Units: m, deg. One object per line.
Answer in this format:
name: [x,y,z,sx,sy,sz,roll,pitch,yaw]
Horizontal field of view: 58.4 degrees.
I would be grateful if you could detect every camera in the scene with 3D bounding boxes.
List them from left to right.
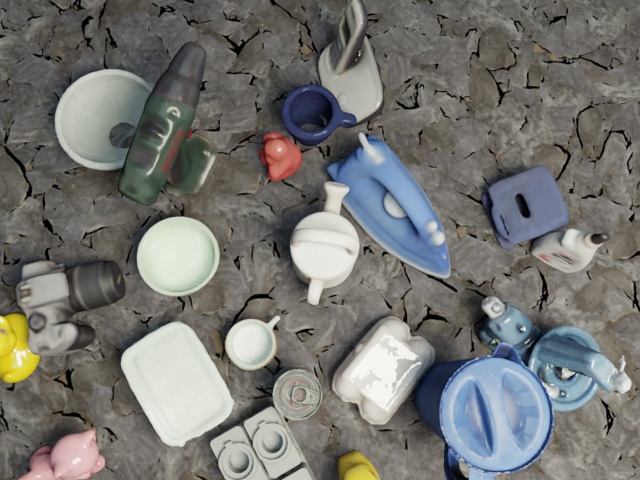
camera: [-0.366,0.090,0.852,0.137,0.101,0.143,-14,80,-4]

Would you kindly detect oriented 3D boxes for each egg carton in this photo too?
egg carton: [0.095,0.194,0.860,0.107,0.069,0.150,39,81,6]

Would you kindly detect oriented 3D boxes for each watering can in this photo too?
watering can: [0.005,0.003,0.831,0.101,0.194,0.173,-10,79,-3]

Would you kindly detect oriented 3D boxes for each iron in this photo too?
iron: [0.127,-0.052,0.872,0.119,0.141,0.258,-39,82,-8]

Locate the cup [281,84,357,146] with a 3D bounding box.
cup: [-0.001,-0.188,0.918,0.117,0.095,0.092,8,79,0]

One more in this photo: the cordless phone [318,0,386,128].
cordless phone: [0.053,-0.270,0.889,0.094,0.185,0.147,-17,80,-4]

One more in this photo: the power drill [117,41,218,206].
power drill: [-0.214,-0.150,0.847,0.075,0.208,0.230,22,79,3]

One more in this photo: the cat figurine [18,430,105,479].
cat figurine: [-0.359,0.312,0.801,0.128,0.118,0.067,-23,80,-6]

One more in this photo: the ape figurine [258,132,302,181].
ape figurine: [-0.067,-0.136,0.908,0.076,0.092,0.078,10,79,1]

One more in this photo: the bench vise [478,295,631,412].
bench vise: [0.314,0.164,0.795,0.207,0.220,0.121,24,80,3]

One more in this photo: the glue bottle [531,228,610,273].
glue bottle: [0.380,0.010,0.850,0.078,0.173,0.037,25,80,4]

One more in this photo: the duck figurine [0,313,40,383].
duck figurine: [-0.464,0.158,0.844,0.077,0.086,0.104,-10,80,-3]

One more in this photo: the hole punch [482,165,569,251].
hole punch: [0.321,-0.050,0.902,0.101,0.091,0.108,-19,80,-5]

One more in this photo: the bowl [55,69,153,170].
bowl: [-0.327,-0.182,0.918,0.167,0.075,0.167,0,79,-1]
